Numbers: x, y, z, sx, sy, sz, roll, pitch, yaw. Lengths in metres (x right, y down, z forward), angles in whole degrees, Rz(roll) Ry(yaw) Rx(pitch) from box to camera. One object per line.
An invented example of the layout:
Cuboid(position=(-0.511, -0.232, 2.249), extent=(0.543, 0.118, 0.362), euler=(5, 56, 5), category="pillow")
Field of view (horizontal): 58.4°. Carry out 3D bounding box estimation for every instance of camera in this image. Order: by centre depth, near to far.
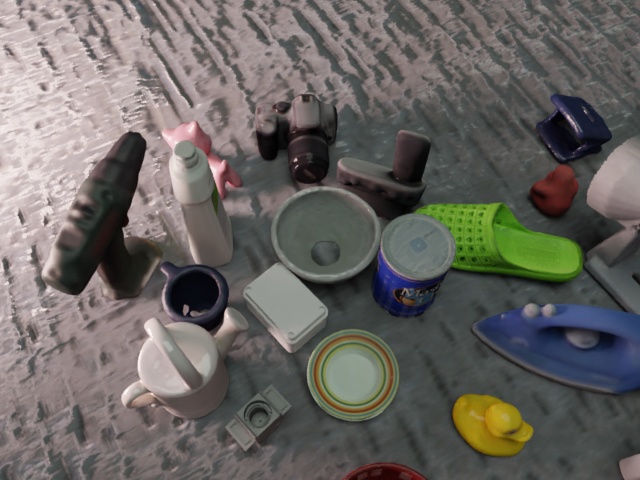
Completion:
Cuboid(position=(-0.038, -0.171, 0.972), extent=(0.143, 0.101, 0.137), euler=(-3, 61, -3), category="camera")

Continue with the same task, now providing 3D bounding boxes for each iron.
Cuboid(position=(0.354, 0.127, 0.794), extent=(0.258, 0.141, 0.118), euler=(11, 61, 4), category="iron")

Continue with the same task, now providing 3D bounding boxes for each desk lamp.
Cuboid(position=(0.479, -0.019, 0.839), extent=(0.118, 0.213, 0.203), euler=(-29, 65, -16), category="desk lamp")

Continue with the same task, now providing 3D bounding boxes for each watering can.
Cuboid(position=(-0.173, 0.151, 0.733), extent=(0.100, 0.194, 0.173), euler=(28, 63, 14), category="watering can")

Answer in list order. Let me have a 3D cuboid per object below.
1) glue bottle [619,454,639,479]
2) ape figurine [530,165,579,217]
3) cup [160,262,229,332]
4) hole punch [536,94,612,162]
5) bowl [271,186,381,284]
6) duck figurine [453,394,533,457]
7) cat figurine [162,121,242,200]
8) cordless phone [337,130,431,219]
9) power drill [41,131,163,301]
Cuboid(position=(0.442, 0.268, 0.700), extent=(0.078, 0.173, 0.037), euler=(-7, 61, -5), category="glue bottle")
Cuboid(position=(0.393, -0.088, 0.945), extent=(0.077, 0.092, 0.076), euler=(8, 61, 3), category="ape figurine")
Cuboid(position=(-0.182, 0.087, 0.825), extent=(0.117, 0.095, 0.092), euler=(39, 66, 18), category="cup")
Cuboid(position=(0.456, -0.209, 1.015), extent=(0.101, 0.091, 0.108), euler=(-18, 63, -11), category="hole punch")
Cuboid(position=(0.008, 0.003, 0.890), extent=(0.167, 0.075, 0.167), euler=(1, 61, -1), category="bowl")
Cuboid(position=(0.231, 0.239, 0.759), extent=(0.104, 0.086, 0.078), euler=(29, 64, 14), category="duck figurine")
Cuboid(position=(-0.194, -0.141, 0.940), extent=(0.127, 0.118, 0.067), euler=(36, 66, 17), category="cat figurine")
Cuboid(position=(0.102, -0.124, 0.902), extent=(0.147, 0.185, 0.094), euler=(15, 61, 7), category="cordless phone")
Cuboid(position=(-0.292, -0.011, 0.812), extent=(0.075, 0.208, 0.230), euler=(18, 62, 8), category="power drill")
